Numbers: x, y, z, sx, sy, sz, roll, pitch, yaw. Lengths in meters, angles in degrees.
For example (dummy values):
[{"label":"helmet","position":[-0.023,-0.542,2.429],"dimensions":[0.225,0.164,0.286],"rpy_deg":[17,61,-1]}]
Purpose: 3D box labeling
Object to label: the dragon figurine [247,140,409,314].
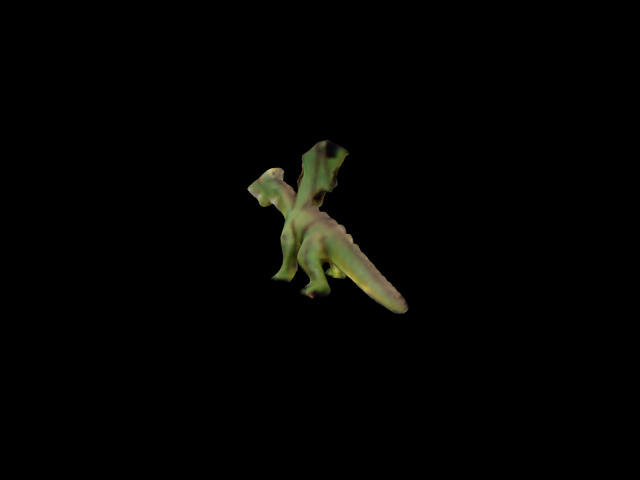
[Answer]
[{"label":"dragon figurine","position":[0.003,-0.043,0.850],"dimensions":[0.123,0.241,0.412],"rpy_deg":[-8,13,-38]}]
